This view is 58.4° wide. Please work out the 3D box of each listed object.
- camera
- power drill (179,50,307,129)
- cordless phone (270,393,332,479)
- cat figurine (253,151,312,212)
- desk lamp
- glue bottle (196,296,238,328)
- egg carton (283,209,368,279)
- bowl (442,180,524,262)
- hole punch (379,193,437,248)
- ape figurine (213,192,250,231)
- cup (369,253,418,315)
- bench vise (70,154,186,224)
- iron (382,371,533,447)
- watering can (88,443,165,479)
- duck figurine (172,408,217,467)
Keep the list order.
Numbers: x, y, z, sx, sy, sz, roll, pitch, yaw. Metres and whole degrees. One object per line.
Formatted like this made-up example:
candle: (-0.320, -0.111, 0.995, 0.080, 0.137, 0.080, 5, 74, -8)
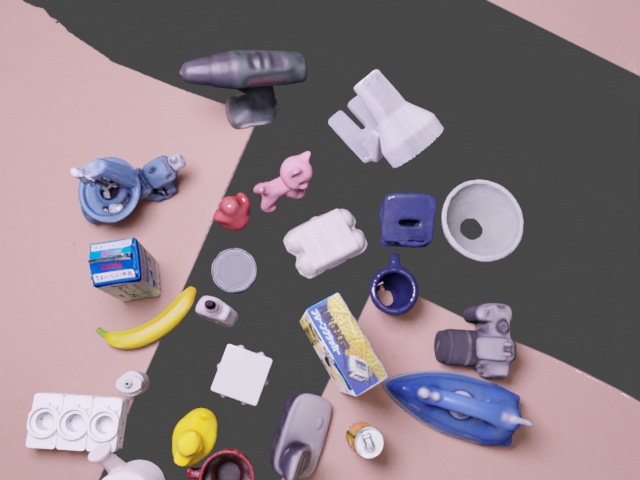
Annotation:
camera: (0.293, 0.189, 1.088, 0.137, 0.100, 0.143, 4, 77, -4)
power drill: (-0.141, -0.294, 1.100, 0.230, 0.208, 0.075, -13, 79, -8)
cordless phone: (-0.029, 0.339, 0.979, 0.094, 0.185, 0.148, 15, 76, -1)
cat figurine: (-0.066, -0.117, 1.114, 0.128, 0.117, 0.067, -28, 81, -11)
desk lamp: (0.122, -0.224, 1.107, 0.118, 0.213, 0.203, -42, 84, -12)
glue bottle: (-0.187, 0.123, 1.019, 0.078, 0.173, 0.037, 23, 76, 0)
egg carton: (0.010, 0.004, 1.119, 0.150, 0.069, 0.107, -27, 81, -11)
bowl: (0.317, -0.032, 1.154, 0.167, 0.074, 0.167, 1, 77, -5)
hole punch: (0.175, -0.037, 1.133, 0.108, 0.091, 0.101, 2, 77, -5)
ape figurine: (-0.169, -0.058, 1.104, 0.078, 0.092, 0.076, -20, 80, -9)
cup: (0.134, 0.089, 1.098, 0.091, 0.095, 0.118, 3, 77, -4)
bench vise: (-0.356, -0.120, 1.034, 0.121, 0.219, 0.207, 45, 77, 6)
iron: (0.248, 0.298, 1.038, 0.258, 0.141, 0.119, 16, 76, -2)
watering can: (-0.323, 0.418, 0.928, 0.173, 0.194, 0.101, 41, 77, 5)
duck figurine: (-0.224, 0.350, 1.009, 0.077, 0.086, 0.105, 26, 76, 1)
